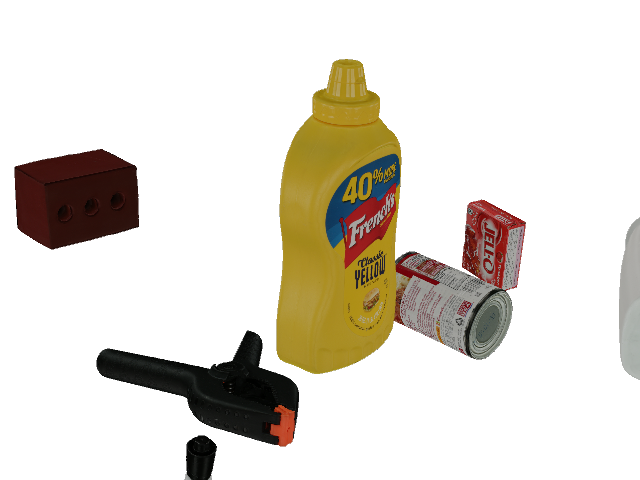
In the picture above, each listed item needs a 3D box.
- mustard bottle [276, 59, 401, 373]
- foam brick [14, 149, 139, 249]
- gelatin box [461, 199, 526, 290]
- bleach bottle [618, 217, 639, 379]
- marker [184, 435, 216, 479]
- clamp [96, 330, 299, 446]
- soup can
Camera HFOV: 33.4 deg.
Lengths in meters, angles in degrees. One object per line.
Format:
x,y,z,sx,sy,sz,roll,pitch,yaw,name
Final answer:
0.014,-0.018,0.671,0.058,0.192,0.096,19,29,35,mustard bottle
-0.185,-0.033,0.809,0.078,0.053,0.051,-17,31,-36,foam brick
0.203,0.006,1.261,0.030,0.089,0.073,-15,32,-29,gelatin box
0.269,0.027,0.766,0.103,0.068,0.250,8,20,15,bleach bottle
-0.081,0.174,0.688,0.020,0.121,0.020,7,31,-4,marker
-0.075,0.123,0.926,0.164,0.036,0.210,-8,18,-39,clamp
0.113,0.058,0.962,0.102,0.068,0.068,24,15,38,soup can
